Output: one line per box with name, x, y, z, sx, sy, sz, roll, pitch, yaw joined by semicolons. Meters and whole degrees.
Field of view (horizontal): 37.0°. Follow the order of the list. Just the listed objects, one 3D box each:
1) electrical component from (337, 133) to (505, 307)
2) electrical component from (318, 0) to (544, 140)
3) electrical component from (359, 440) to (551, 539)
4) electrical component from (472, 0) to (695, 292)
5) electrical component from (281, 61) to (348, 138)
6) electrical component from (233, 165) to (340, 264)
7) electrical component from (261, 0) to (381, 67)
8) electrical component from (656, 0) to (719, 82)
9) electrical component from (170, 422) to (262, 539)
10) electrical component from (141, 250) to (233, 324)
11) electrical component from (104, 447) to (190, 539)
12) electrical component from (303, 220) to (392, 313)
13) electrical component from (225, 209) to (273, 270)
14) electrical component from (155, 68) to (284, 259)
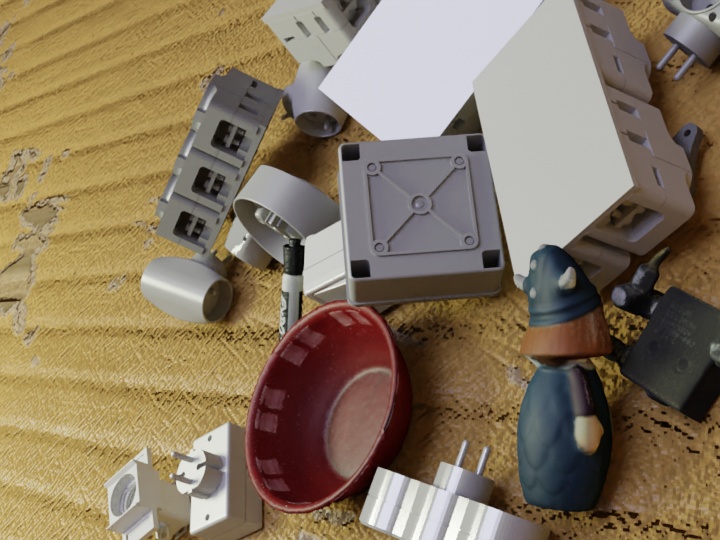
electrical component;0.041;-0.035;0.758;0.109;0.056;0.108;-4;68;-1
electrical component;0.071;-0.179;0.827;0.105;0.060;0.186;42;103;20
electrical component;0.062;0.144;0.681;0.138;0.052;0.073;8;74;51
electrical component;0.142;-0.084;0.704;0.105;0.060;0.186;-46;38;40
electrical component;-0.046;-0.162;1.005;0.079;0.043;0.077;-18;55;43
electrical component;-0.058;-0.042;0.903;0.099;0.099;0.064;20;77;53
electrical component;-0.004;-0.257;0.963;0.089;0.061;0.150;2;51;50
electrical component;0.222;-0.157;0.690;0.079;0.044;0.077;-53;38;13
electrical component;-0.121;0.166;0.861;0.047;0.076;0.083;-31;47;33
electrical component;-0.153;0.008;1.016;0.077;0.043;0.079;17;48;29
electrical component;-0.180;0.199;0.918;0.042;0.064;0.081;-40;42;24
electrical component;0.000;0.000;0.835;0.096;0.062;0.061;-27;49;37
electrical component;-0.092;-0.050;0.989;0.077;0.043;0.079;-57;35;6
electrical component;-0.134;-0.101;0.995;0.089;0.062;0.150;-77;13;-59
